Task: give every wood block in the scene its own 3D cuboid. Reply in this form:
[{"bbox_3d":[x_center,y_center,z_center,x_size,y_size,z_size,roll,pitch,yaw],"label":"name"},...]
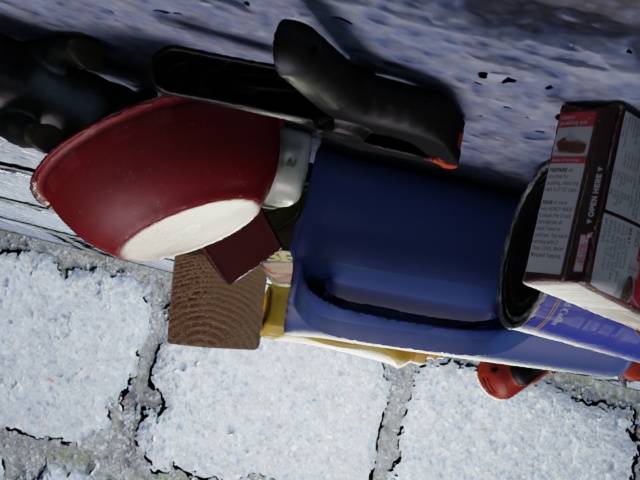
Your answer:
[{"bbox_3d":[-0.108,0.037,1.105,0.090,0.091,0.206,5,-168,-7],"label":"wood block"}]

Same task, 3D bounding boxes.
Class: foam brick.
[{"bbox_3d":[-0.069,-0.016,0.756,0.053,0.051,0.078,49,171,35],"label":"foam brick"}]

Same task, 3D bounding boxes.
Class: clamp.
[{"bbox_3d":[0.014,-0.069,0.524,0.171,0.039,0.120,11,-179,-28],"label":"clamp"}]

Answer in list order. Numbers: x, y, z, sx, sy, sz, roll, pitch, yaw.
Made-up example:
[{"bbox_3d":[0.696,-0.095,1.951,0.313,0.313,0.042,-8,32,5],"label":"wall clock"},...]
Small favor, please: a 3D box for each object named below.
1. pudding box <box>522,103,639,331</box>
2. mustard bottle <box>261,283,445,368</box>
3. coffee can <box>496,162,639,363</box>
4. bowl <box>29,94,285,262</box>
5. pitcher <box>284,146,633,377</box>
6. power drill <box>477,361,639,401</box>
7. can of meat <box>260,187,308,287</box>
[{"bbox_3d":[0.155,-0.007,0.525,0.113,0.090,0.039,21,169,-41],"label":"pudding box"},{"bbox_3d":[0.036,0.091,1.083,0.191,0.058,0.096,13,174,-7],"label":"mustard bottle"},{"bbox_3d":[0.188,0.020,0.623,0.140,0.103,0.103,15,173,-6],"label":"coffee can"},{"bbox_3d":[-0.087,-0.030,0.641,0.162,0.055,0.162,-20,167,-5],"label":"bowl"},{"bbox_3d":[0.098,0.026,0.730,0.243,0.149,0.145,11,159,2],"label":"pitcher"},{"bbox_3d":[0.261,0.089,1.003,0.184,0.057,0.188,-31,-177,-29],"label":"power drill"},{"bbox_3d":[-0.006,0.001,0.869,0.102,0.057,0.084,5,156,12],"label":"can of meat"}]
